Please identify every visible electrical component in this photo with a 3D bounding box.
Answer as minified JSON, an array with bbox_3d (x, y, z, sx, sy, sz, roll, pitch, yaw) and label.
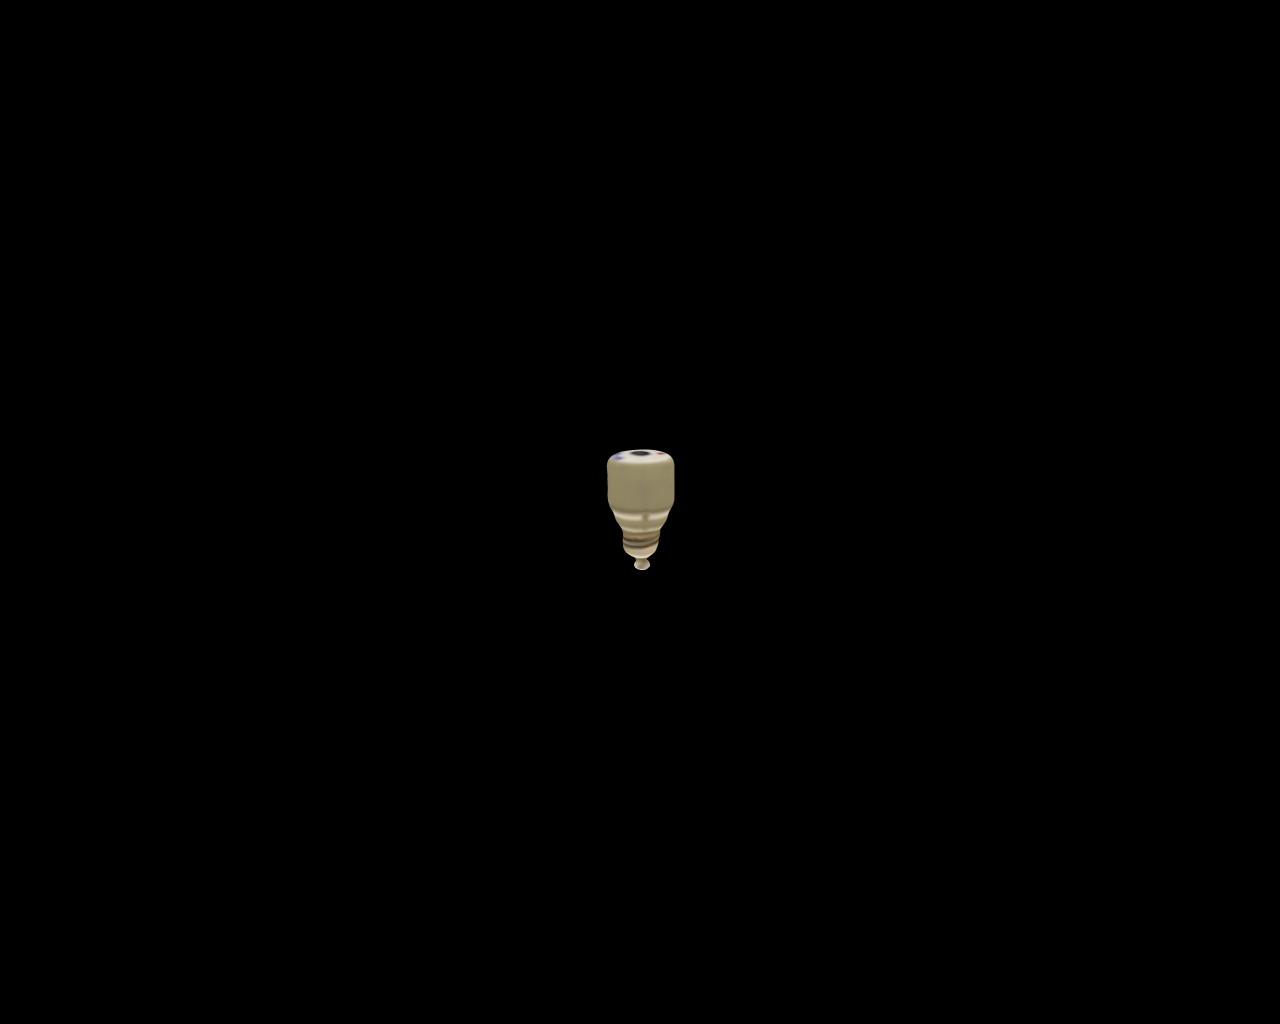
[{"bbox_3d":[0.001,-0.003,0.650,0.040,0.078,0.040,0,16,0],"label":"electrical component"}]
